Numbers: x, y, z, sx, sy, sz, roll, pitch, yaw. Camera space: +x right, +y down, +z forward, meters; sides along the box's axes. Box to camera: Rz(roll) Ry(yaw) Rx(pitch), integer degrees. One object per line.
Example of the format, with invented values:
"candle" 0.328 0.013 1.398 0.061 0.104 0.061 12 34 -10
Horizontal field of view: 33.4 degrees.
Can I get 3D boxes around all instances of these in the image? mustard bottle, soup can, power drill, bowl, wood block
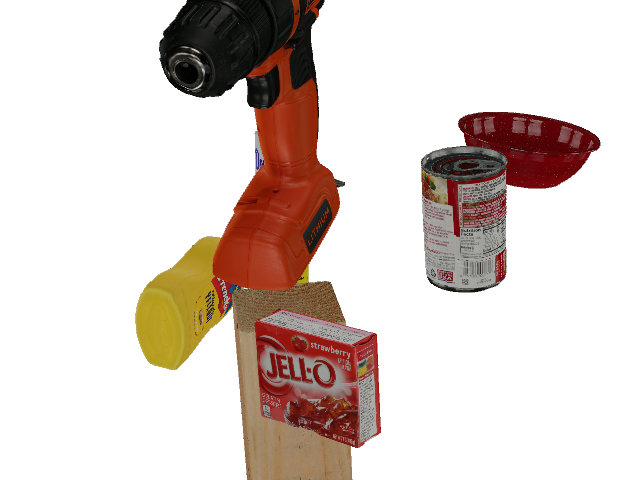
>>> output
"mustard bottle" -0.124 0.050 1.134 0.058 0.096 0.191 10 29 20
"soup can" 0.117 -0.017 0.862 0.068 0.102 0.068 -4 24 2
"power drill" -0.030 -0.068 0.577 0.057 0.188 0.184 12 37 15
"bowl" 0.234 -0.100 1.221 0.162 0.055 0.162 5 22 -2
"wood block" -0.024 0.150 0.936 0.090 0.206 0.091 -5 21 -7

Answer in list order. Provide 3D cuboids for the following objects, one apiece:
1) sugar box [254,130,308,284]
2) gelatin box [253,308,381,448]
"sugar box" -0.048 -0.041 1.293 0.048 0.176 0.093 -11 26 -18
"gelatin box" -0.003 0.091 0.717 0.089 0.073 0.030 11 22 38
